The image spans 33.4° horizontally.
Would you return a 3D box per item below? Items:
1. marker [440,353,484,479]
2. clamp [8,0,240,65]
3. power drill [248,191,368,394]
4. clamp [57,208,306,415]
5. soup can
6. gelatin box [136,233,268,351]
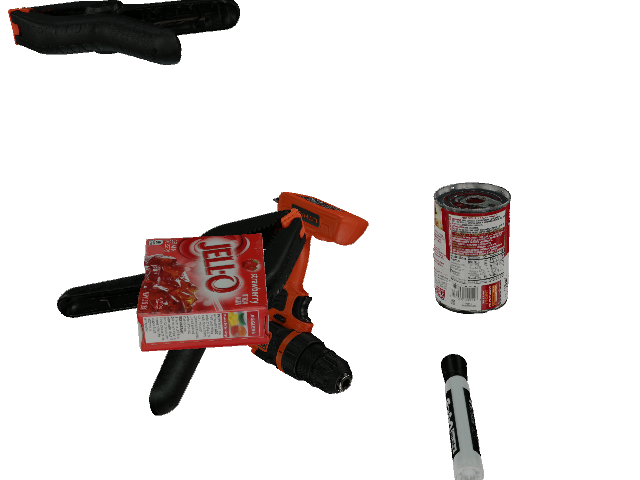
[{"bbox_3d":[0.095,0.118,0.727,0.020,0.020,0.121,0,32,2],"label":"marker"},{"bbox_3d":[-0.147,-0.161,0.795,0.172,0.039,0.120,11,23,25],"label":"clamp"},{"bbox_3d":[-0.015,0.053,1.154,0.185,0.188,0.057,26,11,38],"label":"power drill"},{"bbox_3d":[-0.104,0.036,0.874,0.165,0.036,0.209,30,58,36],"label":"clamp"},{"bbox_3d":[0.136,0.007,0.959,0.068,0.102,0.068,-3,23,1],"label":"soup can"},{"bbox_3d":[-0.068,0.028,0.631,0.073,0.030,0.089,-3,29,-3],"label":"gelatin box"}]
